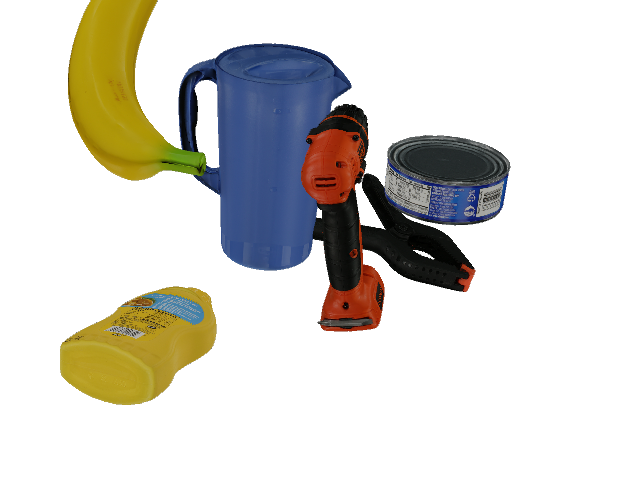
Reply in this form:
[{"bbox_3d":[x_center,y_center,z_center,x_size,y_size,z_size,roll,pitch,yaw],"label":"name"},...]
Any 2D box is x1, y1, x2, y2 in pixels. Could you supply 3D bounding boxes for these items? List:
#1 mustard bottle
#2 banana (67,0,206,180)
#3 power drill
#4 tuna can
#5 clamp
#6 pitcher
[{"bbox_3d":[-0.151,0.086,0.991,0.096,0.058,0.191,10,20,19],"label":"mustard bottle"},{"bbox_3d":[-0.112,-0.100,0.617,0.069,0.198,0.037,-9,-37,-8],"label":"banana"},{"bbox_3d":[0.023,-0.023,1.001,0.057,0.187,0.184,-4,22,12],"label":"power drill"},{"bbox_3d":[0.088,-0.043,0.749,0.086,0.034,0.086,3,26,-2],"label":"tuna can"},{"bbox_3d":[0.084,0.000,1.266,0.210,0.036,0.164,36,41,25],"label":"clamp"},{"bbox_3d":[-0.067,-0.094,1.211,0.144,0.243,0.149,-22,38,-40],"label":"pitcher"}]
